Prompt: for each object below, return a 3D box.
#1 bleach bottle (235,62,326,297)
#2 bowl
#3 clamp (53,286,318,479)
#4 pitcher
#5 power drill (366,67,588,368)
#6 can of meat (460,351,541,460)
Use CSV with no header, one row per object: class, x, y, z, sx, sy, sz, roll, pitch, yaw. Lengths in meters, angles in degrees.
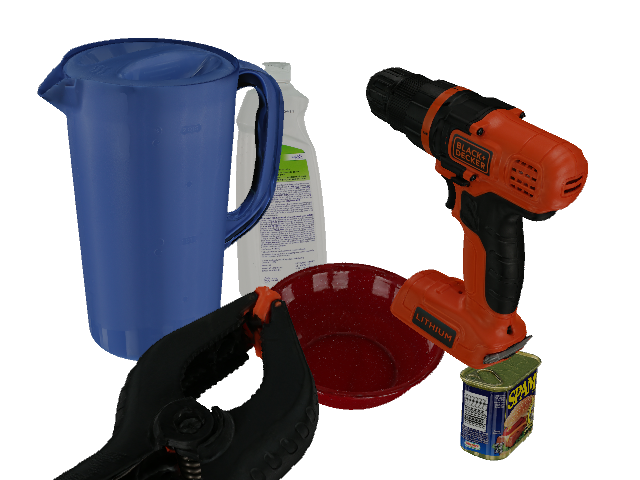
bleach bottle,-0.039,-0.061,1.130,0.102,0.251,0.068,-6,16,-23
bowl,0.024,0.091,0.907,0.162,0.055,0.162,2,40,-2
clamp,-0.041,0.087,0.398,0.120,0.039,0.171,24,49,17
pitcher,-0.122,-0.032,0.847,0.149,0.243,0.144,12,27,18
power drill,0.095,-0.017,0.759,0.057,0.188,0.185,-22,40,-33
can of meat,0.186,0.170,1.110,0.058,0.084,0.101,12,20,33
